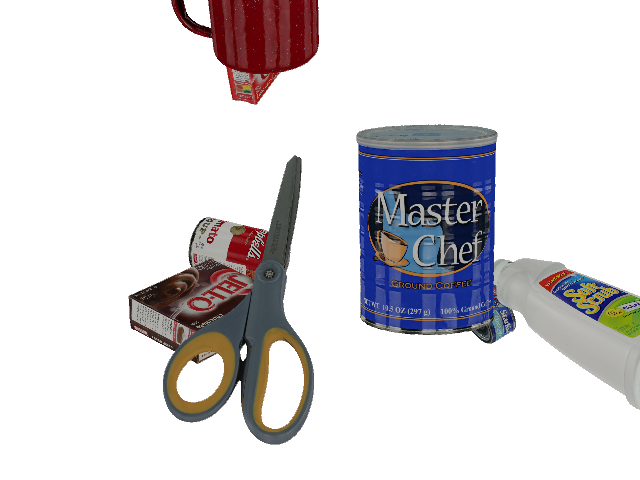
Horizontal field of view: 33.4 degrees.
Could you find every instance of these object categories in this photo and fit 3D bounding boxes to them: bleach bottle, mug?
[{"bbox_3d":[0.249,0.073,1.038,0.102,0.068,0.251,-17,26,-27],"label":"bleach bottle"},{"bbox_3d":[-0.055,-0.178,0.801,0.117,0.081,0.093,2,35,5],"label":"mug"}]

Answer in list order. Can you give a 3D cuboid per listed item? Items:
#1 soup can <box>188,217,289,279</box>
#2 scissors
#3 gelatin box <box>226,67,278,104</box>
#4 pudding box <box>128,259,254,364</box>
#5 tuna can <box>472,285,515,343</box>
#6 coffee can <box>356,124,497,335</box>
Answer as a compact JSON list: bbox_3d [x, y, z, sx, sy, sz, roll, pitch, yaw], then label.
[{"bbox_3d":[-0.095,0.015,1.256,0.102,0.068,0.068,13,5,20],"label":"soup can"},{"bbox_3d":[-0.049,0.032,0.647,0.096,0.202,0.016,-8,-36,0],"label":"scissors"},{"bbox_3d":[-0.058,-0.185,1.018,0.030,0.073,0.089,13,46,20],"label":"gelatin box"},{"bbox_3d":[-0.107,0.063,0.987,0.090,0.039,0.113,22,32,32],"label":"pudding box"},{"bbox_3d":[0.191,0.078,1.259,0.033,0.086,0.086,-30,7,-12],"label":"tuna can"},{"bbox_3d":[0.079,-0.011,0.795,0.103,0.140,0.103,-1,12,0],"label":"coffee can"}]
